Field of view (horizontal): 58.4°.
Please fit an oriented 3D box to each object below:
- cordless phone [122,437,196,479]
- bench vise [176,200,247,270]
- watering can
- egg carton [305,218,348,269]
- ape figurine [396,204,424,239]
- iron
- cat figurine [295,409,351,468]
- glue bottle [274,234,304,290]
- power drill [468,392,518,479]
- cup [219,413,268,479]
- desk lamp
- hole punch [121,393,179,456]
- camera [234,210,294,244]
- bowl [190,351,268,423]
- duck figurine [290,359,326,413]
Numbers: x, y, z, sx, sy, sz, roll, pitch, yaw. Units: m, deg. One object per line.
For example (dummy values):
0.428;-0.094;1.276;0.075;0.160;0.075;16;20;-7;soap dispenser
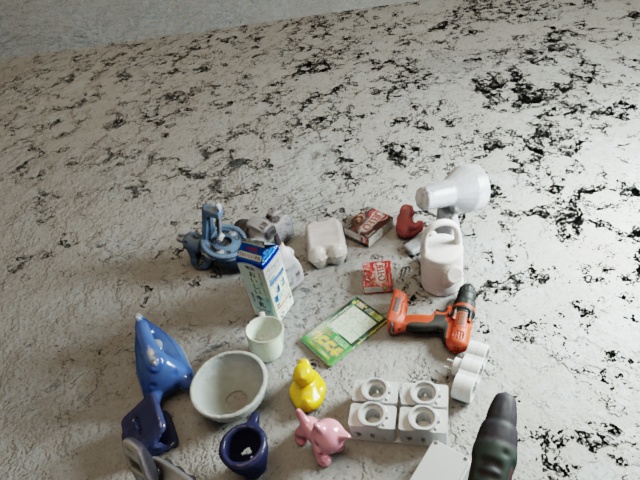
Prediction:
-0.285;0.434;1.024;0.147;0.185;0.094;15;48;28;cordless phone
-0.289;-0.006;1.486;0.207;0.220;0.121;-6;42;7;bench vise
0.285;0.035;1.322;0.101;0.194;0.172;-29;44;-18;watering can
0.014;0.005;1.515;0.107;0.069;0.150;-12;41;1;egg carton
0.232;-0.055;1.512;0.076;0.092;0.077;-27;43;-16;ape figurine
-0.380;0.242;1.292;0.119;0.142;0.257;-27;43;-16;iron
0.000;0.364;1.083;0.127;0.118;0.067;29;56;37;cat figurine
-0.088;0.052;1.409;0.078;0.173;0.037;-35;46;-24;glue bottle
0.274;0.390;0.921;0.075;0.209;0.230;8;45;22;power drill
-0.133;0.401;1.093;0.091;0.095;0.118;2;43;16;cup
0.312;-0.067;1.415;0.203;0.214;0.117;-27;43;-16;desk lamp
-0.355;0.386;1.165;0.101;0.091;0.108;-26;43;-15;hole punch
-0.166;-0.029;1.573;0.136;0.101;0.143;20;51;31;camera
-0.184;0.321;1.209;0.167;0.075;0.167;-7;42;6;bowl
-0.031;0.297;1.190;0.077;0.086;0.104;-9;42;4;duck figurine
